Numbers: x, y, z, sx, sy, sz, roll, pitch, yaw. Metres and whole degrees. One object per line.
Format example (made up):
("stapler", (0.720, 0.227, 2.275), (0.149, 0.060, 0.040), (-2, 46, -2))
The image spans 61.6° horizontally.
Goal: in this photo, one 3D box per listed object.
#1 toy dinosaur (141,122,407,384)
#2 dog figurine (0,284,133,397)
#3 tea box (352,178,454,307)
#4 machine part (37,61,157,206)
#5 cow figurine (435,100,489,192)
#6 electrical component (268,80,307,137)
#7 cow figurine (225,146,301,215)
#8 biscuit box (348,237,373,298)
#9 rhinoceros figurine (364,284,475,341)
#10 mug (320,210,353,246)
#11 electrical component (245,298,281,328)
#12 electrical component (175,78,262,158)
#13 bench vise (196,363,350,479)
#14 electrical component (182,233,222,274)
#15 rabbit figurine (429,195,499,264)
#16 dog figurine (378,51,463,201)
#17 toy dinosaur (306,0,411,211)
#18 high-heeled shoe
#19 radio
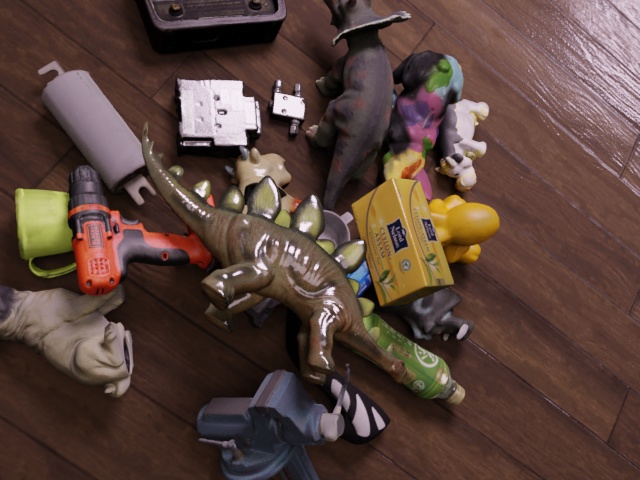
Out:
("toy dinosaur", (-0.068, 0.026, 0.686), (0.471, 0.105, 0.198), (36, 57, -5))
("dog figurine", (-0.354, 0.135, 0.702), (0.191, 0.121, 0.172), (-12, 64, -13))
("tea box", (0.120, 0.004, 0.799), (0.068, 0.098, 0.169), (2, 65, -39))
("machine part", (-0.320, -0.156, 0.780), (0.079, 0.079, 0.243), (-37, 90, -20))
("cow figurine", (0.243, -0.172, 0.965), (0.098, 0.068, 0.167), (12, 73, -9))
("electrical component", (-0.056, -0.222, 0.905), (0.063, 0.021, 0.094), (7, 78, -16))
("cow figurine", (-0.095, -0.057, 0.815), (0.127, 0.085, 0.195), (31, 49, -18))
("biscuit box", (0.045, 0.054, 0.823), (0.059, 0.063, 0.203), (53, 47, -3))
("rhinoceros figurine", (0.168, 0.106, 0.884), (0.190, 0.073, 0.112), (23, 72, -12))
("mug", (-0.002, -0.003, 0.834), (0.081, 0.107, 0.109), (46, 68, -4))
("electrical component", (-0.083, 0.070, 0.826), (0.075, 0.048, 0.119), (45, 72, -5))
("electrical component", (-0.160, -0.190, 0.848), (0.134, 0.058, 0.115), (-1, 81, -18))
("bench vise", (-0.048, 0.286, 0.737), (0.224, 0.129, 0.240), (-15, 114, 17))
("electrical component", (-0.150, 0.012, 0.807), (0.102, 0.078, 0.045), (44, 115, 0))
("rabbit figurine", (0.207, -0.023, 0.870), (0.162, 0.173, 0.122), (-1, 84, -22))
("dog figurine", (0.160, -0.176, 0.888), (0.108, 0.191, 0.219), (16, 59, -21))
("toy dinosaur", (0.063, -0.222, 0.854), (0.131, 0.192, 0.404), (4, 77, -15))
("high-heeled shoe", (0.031, 0.189, 0.823), (0.145, 0.086, 0.248), (-4, 85, -22))
("radio", (-0.176, -0.387, 0.872), (0.230, 0.073, 0.131), (-14, 84, -19))
